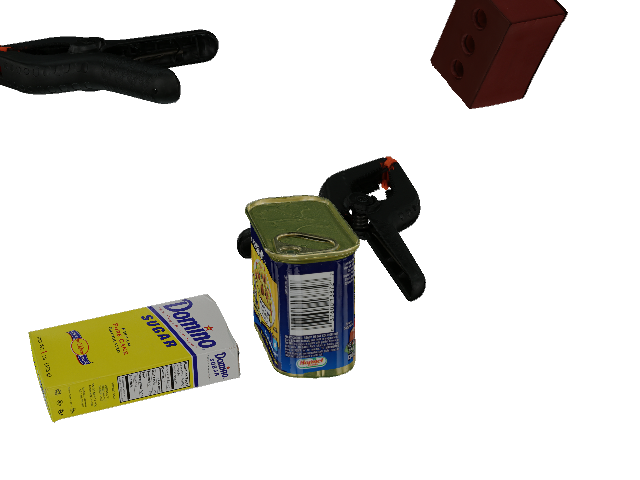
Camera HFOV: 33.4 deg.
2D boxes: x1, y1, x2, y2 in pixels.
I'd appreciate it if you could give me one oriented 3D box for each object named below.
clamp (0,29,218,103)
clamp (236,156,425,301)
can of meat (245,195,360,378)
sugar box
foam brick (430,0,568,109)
[{"bbox_3d":[-0.161,-0.134,0.798,0.172,0.039,0.120,8,22,16],"label":"clamp"},{"bbox_3d":[0.043,-0.017,0.958,0.165,0.036,0.209,19,34,19],"label":"clamp"},{"bbox_3d":[-0.012,0.028,0.667,0.057,0.084,0.102,-6,22,-12],"label":"can of meat"},{"bbox_3d":[-0.171,0.104,0.982,0.176,0.048,0.093,-14,35,-17],"label":"sugar box"},{"bbox_3d":[0.118,-0.136,0.715,0.051,0.053,0.078,-17,-33,-29],"label":"foam brick"}]
